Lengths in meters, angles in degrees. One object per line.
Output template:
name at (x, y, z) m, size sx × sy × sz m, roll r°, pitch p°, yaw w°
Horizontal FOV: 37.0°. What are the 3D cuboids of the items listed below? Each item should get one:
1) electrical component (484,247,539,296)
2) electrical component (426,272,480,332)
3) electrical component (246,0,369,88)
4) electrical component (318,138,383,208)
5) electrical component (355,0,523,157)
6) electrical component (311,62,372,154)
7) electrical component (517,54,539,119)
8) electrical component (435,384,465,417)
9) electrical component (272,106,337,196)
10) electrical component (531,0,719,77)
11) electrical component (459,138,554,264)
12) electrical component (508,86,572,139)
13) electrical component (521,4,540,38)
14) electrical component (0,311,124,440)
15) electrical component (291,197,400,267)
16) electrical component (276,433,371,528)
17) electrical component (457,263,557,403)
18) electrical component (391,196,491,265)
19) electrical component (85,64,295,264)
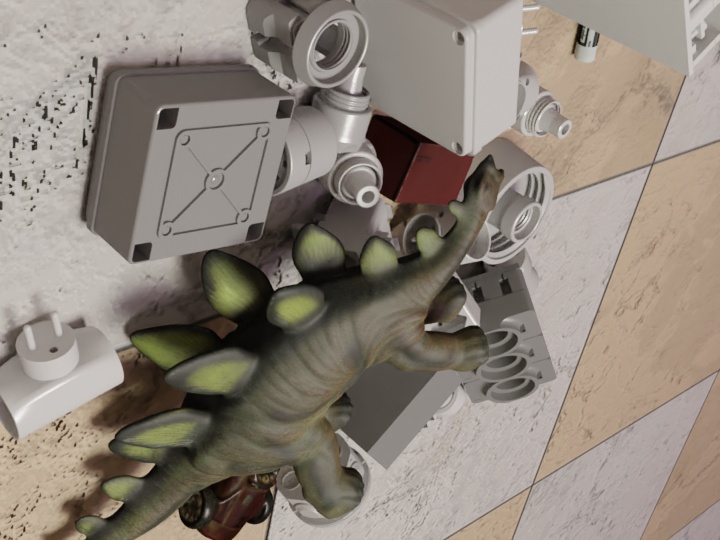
electrical component at (0.148, 0.001, 1.051) m, size 0.045 × 0.045 × 0.055 m, roll -48°, pitch 146°, yaw -7°
electrical component at (0.072, 0.021, 0.963) m, size 0.047 × 0.065 × 0.076 m, roll -30°, pitch -164°, yaw 18°
electrical component at (-0.032, -0.151, 0.684) m, size 0.058 × 0.057 × 0.078 m, roll -35°, pitch 143°, yaw -24°
electrical component at (-0.003, -0.067, 0.785) m, size 0.048 × 0.062 × 0.048 m, roll -10°, pitch 124°, yaw -14°
electrical component at (0.053, -0.151, 0.742) m, size 0.056 × 0.109 × 0.108 m, roll -37°, pitch 144°, yaw -27°
electrical component at (-0.012, -0.116, 0.753) m, size 0.043 × 0.043 × 0.062 m, roll -12°, pitch 128°, yaw -45°
electrical component at (0.107, -0.156, 0.858) m, size 0.077 × 0.044 × 0.079 m, roll -21°, pitch 136°, yaw -38°
electrical component at (0.076, 0.122, 1.075) m, size 0.045 × 0.045 × 0.055 m, roll -56°, pitch 147°, yaw 4°
electrical component at (-0.049, -0.083, 0.730) m, size 0.047 × 0.055 × 0.055 m, roll -23°, pitch 137°, yaw -42°
electrical component at (0.165, -0.224, 0.737) m, size 0.060 × 0.186 × 0.105 m, roll -46°, pitch 146°, yaw -11°
electrical component at (0.127, -0.056, 0.960) m, size 0.108 × 0.060 × 0.108 m, roll -31°, pitch 141°, yaw -29°
electrical component at (0.151, -0.133, 0.917) m, size 0.048 × 0.062 × 0.048 m, roll -31°, pitch 141°, yaw -29°
electrical component at (0.095, -0.181, 0.794) m, size 0.079 × 0.043 × 0.077 m, roll -9°, pitch 127°, yaw -8°
electrical component at (-0.198, 0.059, 0.689) m, size 0.077 × 0.043 × 0.079 m, roll -30°, pitch 141°, yaw -31°
electrical component at (0.000, 0.000, 0.849) m, size 0.121 × 0.079 × 0.063 m, roll 75°, pitch 30°, yaw -50°
electrical component at (-0.034, 0.187, 0.972) m, size 0.080 × 0.080 × 0.051 m, roll -45°, pitch 141°, yaw -12°
electrical component at (0.132, 0.069, 1.045) m, size 0.089 × 0.061 × 0.150 m, roll -18°, pitch 145°, yaw 8°
electrical component at (0.065, -0.040, 0.896) m, size 0.044 × 0.077 × 0.079 m, roll 14°, pitch 72°, yaw -43°
electrical component at (-0.106, -0.068, 0.671) m, size 0.109 × 0.056 × 0.108 m, roll -13°, pitch 130°, yaw -44°
